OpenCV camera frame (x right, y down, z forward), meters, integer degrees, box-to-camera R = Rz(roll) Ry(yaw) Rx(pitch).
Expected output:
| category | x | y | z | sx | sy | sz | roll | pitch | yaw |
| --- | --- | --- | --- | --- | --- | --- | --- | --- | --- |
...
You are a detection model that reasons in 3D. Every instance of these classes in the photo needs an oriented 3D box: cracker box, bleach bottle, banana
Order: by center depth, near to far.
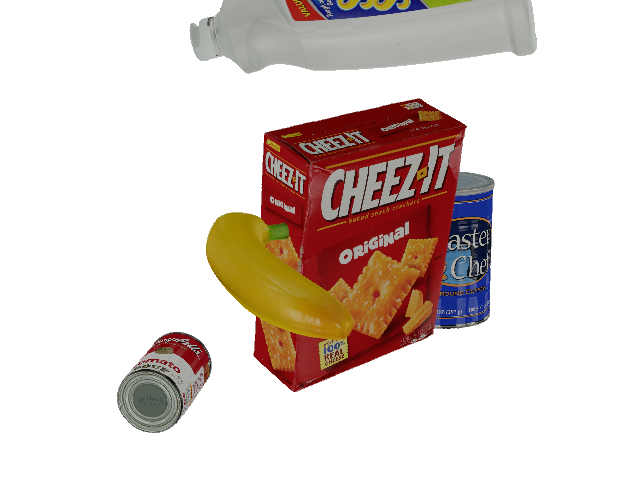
| category | x | y | z | sx | sy | sz | roll | pitch | yaw |
| --- | --- | --- | --- | --- | --- | --- | --- | --- | --- |
| banana | -0.035 | 0.015 | 0.680 | 0.069 | 0.037 | 0.198 | -4 | 20 | -12 |
| bleach bottle | 0.026 | -0.165 | 0.788 | 0.251 | 0.102 | 0.068 | -10 | -29 | 12 |
| cracker box | 0.032 | 0.003 | 0.895 | 0.163 | 0.214 | 0.072 | -17 | 37 | -34 |

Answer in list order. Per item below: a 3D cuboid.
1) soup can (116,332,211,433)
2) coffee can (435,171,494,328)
| category | x | y | z | sx | sy | sz | roll | pitch | yaw |
| --- | --- | --- | --- | --- | --- | --- | --- | --- | --- |
| soup can | -0.156 | 0.141 | 1.069 | 0.068 | 0.068 | 0.102 | 0 | 16 | 11 |
| coffee can | 0.122 | 0.007 | 1.078 | 0.103 | 0.140 | 0.103 | -1 | 14 | 0 |
